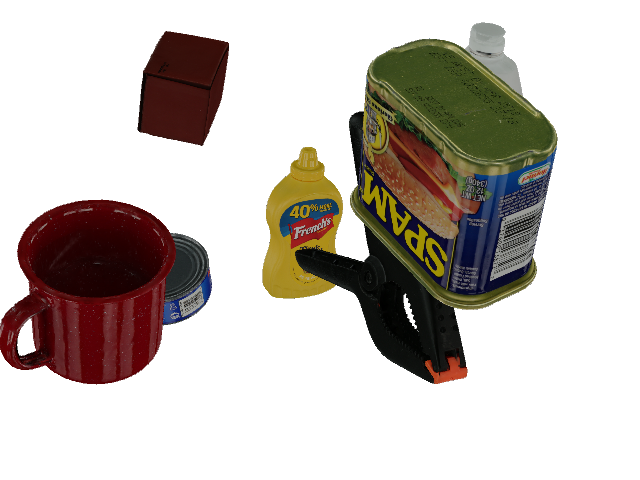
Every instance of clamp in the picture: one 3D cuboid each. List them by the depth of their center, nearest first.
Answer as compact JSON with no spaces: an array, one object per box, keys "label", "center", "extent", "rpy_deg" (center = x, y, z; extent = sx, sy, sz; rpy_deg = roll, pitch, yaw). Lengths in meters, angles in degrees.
[{"label":"clamp","center":[0.051,0.016,0.806],"extent":[0.036,0.165,0.210],"rpy_deg":[-8,43,-30]}]

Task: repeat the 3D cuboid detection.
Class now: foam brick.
[{"label":"foam brick","center":[-0.104,-0.118,0.815],"extent":[0.053,0.051,0.078],"rpy_deg":[12,35,0]}]

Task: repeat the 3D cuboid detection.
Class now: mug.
[{"label":"mug","center":[-0.146,0.040,0.656],"extent":[0.093,0.081,0.117],"rpy_deg":[32,46,24]}]

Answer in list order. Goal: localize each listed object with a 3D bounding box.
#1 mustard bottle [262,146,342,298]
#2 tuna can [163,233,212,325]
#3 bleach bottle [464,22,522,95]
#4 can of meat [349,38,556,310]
[{"label":"mustard bottle","center":[-0.020,-0.024,1.314],"extent":[0.096,0.192,0.058],"rpy_deg":[-8,30,-21]},{"label":"tuna can","center":[-0.139,0.034,0.946],"extent":[0.086,0.034,0.086],"rpy_deg":[-2,43,2]},{"label":"bleach bottle","center":[0.129,-0.085,0.998],"extent":[0.103,0.251,0.068],"rpy_deg":[26,40,26]},{"label":"can of meat","center":[0.060,-0.033,0.497],"extent":[0.057,0.084,0.102],"rpy_deg":[-21,48,-24]}]
